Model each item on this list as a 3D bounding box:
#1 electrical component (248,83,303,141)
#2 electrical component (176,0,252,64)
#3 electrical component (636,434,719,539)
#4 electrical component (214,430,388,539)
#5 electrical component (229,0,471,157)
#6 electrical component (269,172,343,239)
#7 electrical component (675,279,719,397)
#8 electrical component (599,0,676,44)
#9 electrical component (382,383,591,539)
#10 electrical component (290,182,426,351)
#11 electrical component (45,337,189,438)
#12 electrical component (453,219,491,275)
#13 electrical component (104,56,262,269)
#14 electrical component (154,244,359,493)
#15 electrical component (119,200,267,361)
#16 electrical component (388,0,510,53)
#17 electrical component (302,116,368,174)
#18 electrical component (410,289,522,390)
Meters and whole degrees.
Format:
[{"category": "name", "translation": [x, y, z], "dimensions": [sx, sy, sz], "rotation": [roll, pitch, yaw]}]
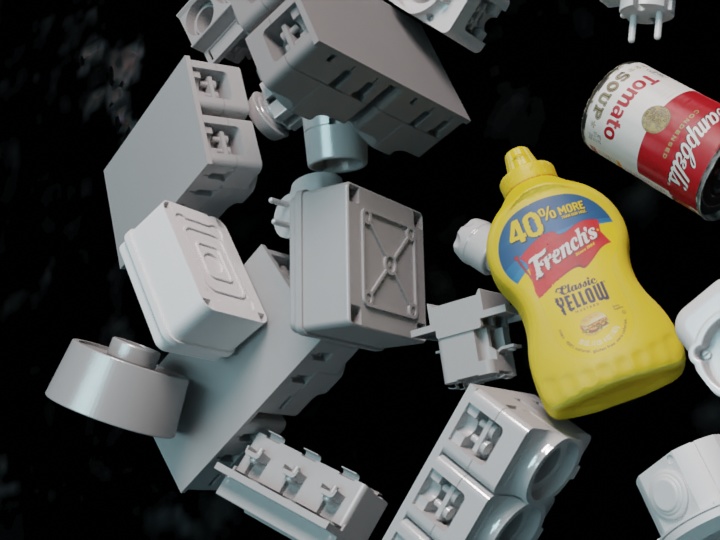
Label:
[{"category": "electrical component", "translation": [-0.065, -0.145, 0.936], "dimensions": [0.055, 0.048, 0.066], "rotation": [-35, 60, 18]}, {"category": "electrical component", "translation": [-0.099, -0.247, 0.973], "dimensions": [0.121, 0.063, 0.078], "rotation": [-41, 58, 24]}, {"category": "electrical component", "translation": [0.209, 0.135, 0.637], "dimensions": [0.080, 0.080, 0.051], "rotation": [-37, 54, 26]}, {"category": "electrical component", "translation": [-0.043, 0.176, 0.833], "dimensions": [0.121, 0.078, 0.063], "rotation": [18, 69, 39]}, {"category": "electrical component", "translation": [-0.009, -0.159, 0.804], "dimensions": [0.060, 0.186, 0.105], "rotation": [-37, 60, 26]}, {"category": "electrical component", "translation": [-0.043, -0.040, 0.869], "dimensions": [0.043, 0.079, 0.077], "rotation": [-27, 62, 38]}, {"category": "electrical component", "translation": [0.238, 0.053, 0.644], "dimensions": [0.054, 0.059, 0.095], "rotation": [-45, 57, 22]}, {"category": "electrical component", "translation": [0.198, -0.193, 0.738], "dimensions": [0.083, 0.047, 0.075], "rotation": [1, 81, 38]}, {"category": "electrical component", "translation": [0.083, 0.159, 0.722], "dimensions": [0.062, 0.089, 0.150], "rotation": [36, 102, 38]}, {"category": "electrical component", "translation": [0.000, 0.000, 0.811], "dimensions": [0.056, 0.109, 0.108], "rotation": [-10, 74, 33]}, {"category": "electrical component", "translation": [-0.190, 0.088, 0.864], "dimensions": [0.108, 0.108, 0.060], "rotation": [16, 84, 39]}, {"category": "electrical component", "translation": [0.099, -0.011, 0.783], "dimensions": [0.061, 0.035, 0.035], "rotation": [36, 102, 35]}, {"category": "electrical component", "translation": [-0.158, -0.088, 0.955], "dimensions": [0.186, 0.060, 0.105], "rotation": [-40, 57, 46]}, {"category": "electrical component", "translation": [-0.095, 0.085, 0.897], "dimensions": [0.186, 0.060, 0.105], "rotation": [-48, 55, 20]}, {"category": "electrical component", "translation": [-0.134, 0.010, 0.853], "dimensions": [0.057, 0.078, 0.113], "rotation": [-40, 58, 21]}, {"category": "electrical component", "translation": [0.062, -0.217, 0.845], "dimensions": [0.089, 0.056, 0.050], "rotation": [41, 105, 36]}, {"category": "electrical component", "translation": [-0.019, -0.108, 0.886], "dimensions": [0.055, 0.055, 0.047], "rotation": [-11, 77, 36]}, {"category": "electrical component", "translation": [0.083, 0.051, 0.777], "dimensions": [0.081, 0.042, 0.063], "rotation": [-18, 71, 35]}]
